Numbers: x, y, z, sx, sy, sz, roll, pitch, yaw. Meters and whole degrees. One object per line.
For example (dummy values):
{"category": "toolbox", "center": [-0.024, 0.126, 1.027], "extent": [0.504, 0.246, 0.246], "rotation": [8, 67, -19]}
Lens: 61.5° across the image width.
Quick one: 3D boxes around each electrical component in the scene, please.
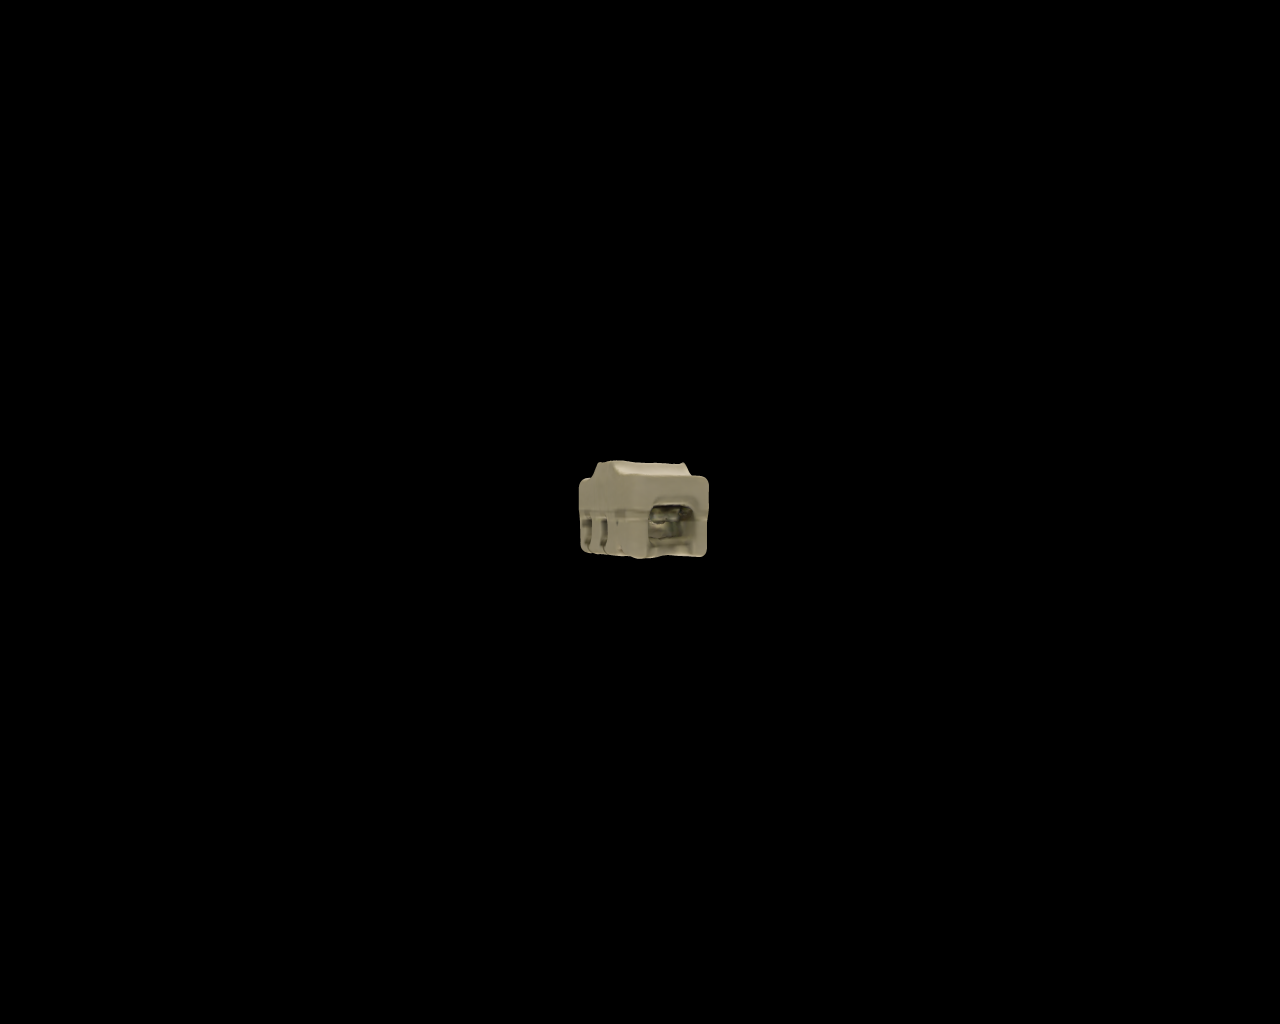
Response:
{"category": "electrical component", "center": [0.001, -0.003, 0.650], "extent": [0.050, 0.055, 0.089], "rotation": [0, 0, -24]}
